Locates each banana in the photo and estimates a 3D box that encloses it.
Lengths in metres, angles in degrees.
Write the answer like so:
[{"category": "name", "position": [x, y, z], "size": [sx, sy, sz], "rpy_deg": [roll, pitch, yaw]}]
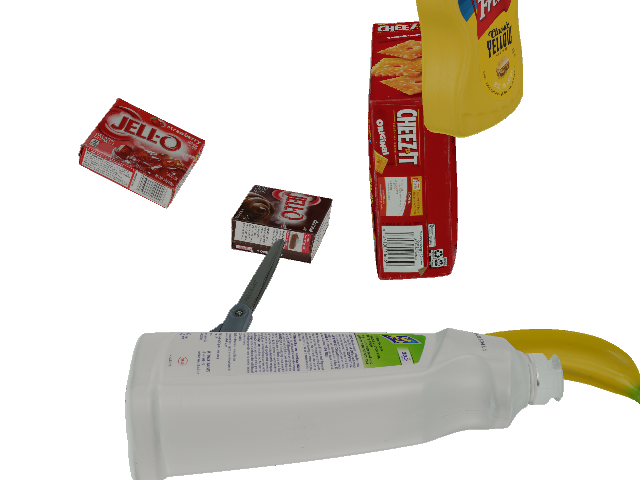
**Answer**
[{"category": "banana", "position": [0.155, 0.094, 0.797], "size": [0.197, 0.037, 0.069], "rpy_deg": [2, 32, -7]}]

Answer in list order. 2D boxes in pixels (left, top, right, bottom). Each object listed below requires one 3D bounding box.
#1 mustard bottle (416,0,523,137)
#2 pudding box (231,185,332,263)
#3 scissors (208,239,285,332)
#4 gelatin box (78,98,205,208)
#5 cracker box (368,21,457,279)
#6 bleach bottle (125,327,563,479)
[{"category": "mustard bottle", "position": [0.106, -0.177, 0.759], "size": [0.058, 0.191, 0.096], "rpy_deg": [18, 40, 38]}, {"category": "pudding box", "position": [-0.041, -0.019, 1.139], "size": [0.090, 0.039, 0.113], "rpy_deg": [10, 25, 6]}, {"category": "scissors", "position": [-0.086, 0.069, 0.872], "size": [0.096, 0.016, 0.201], "rpy_deg": [-1, 42, 7]}, {"category": "gelatin box", "position": [-0.156, -0.078, 0.936], "size": [0.089, 0.073, 0.030], "rpy_deg": [27, -45, -2]}, {"category": "cracker box", "position": [0.082, -0.087, 0.950], "size": [0.072, 0.164, 0.213], "rpy_deg": [-2, 27, 6]}, {"category": "bleach bottle", "position": [0.018, 0.090, 0.624], "size": [0.250, 0.068, 0.102], "rpy_deg": [-2, 19, -3]}]
